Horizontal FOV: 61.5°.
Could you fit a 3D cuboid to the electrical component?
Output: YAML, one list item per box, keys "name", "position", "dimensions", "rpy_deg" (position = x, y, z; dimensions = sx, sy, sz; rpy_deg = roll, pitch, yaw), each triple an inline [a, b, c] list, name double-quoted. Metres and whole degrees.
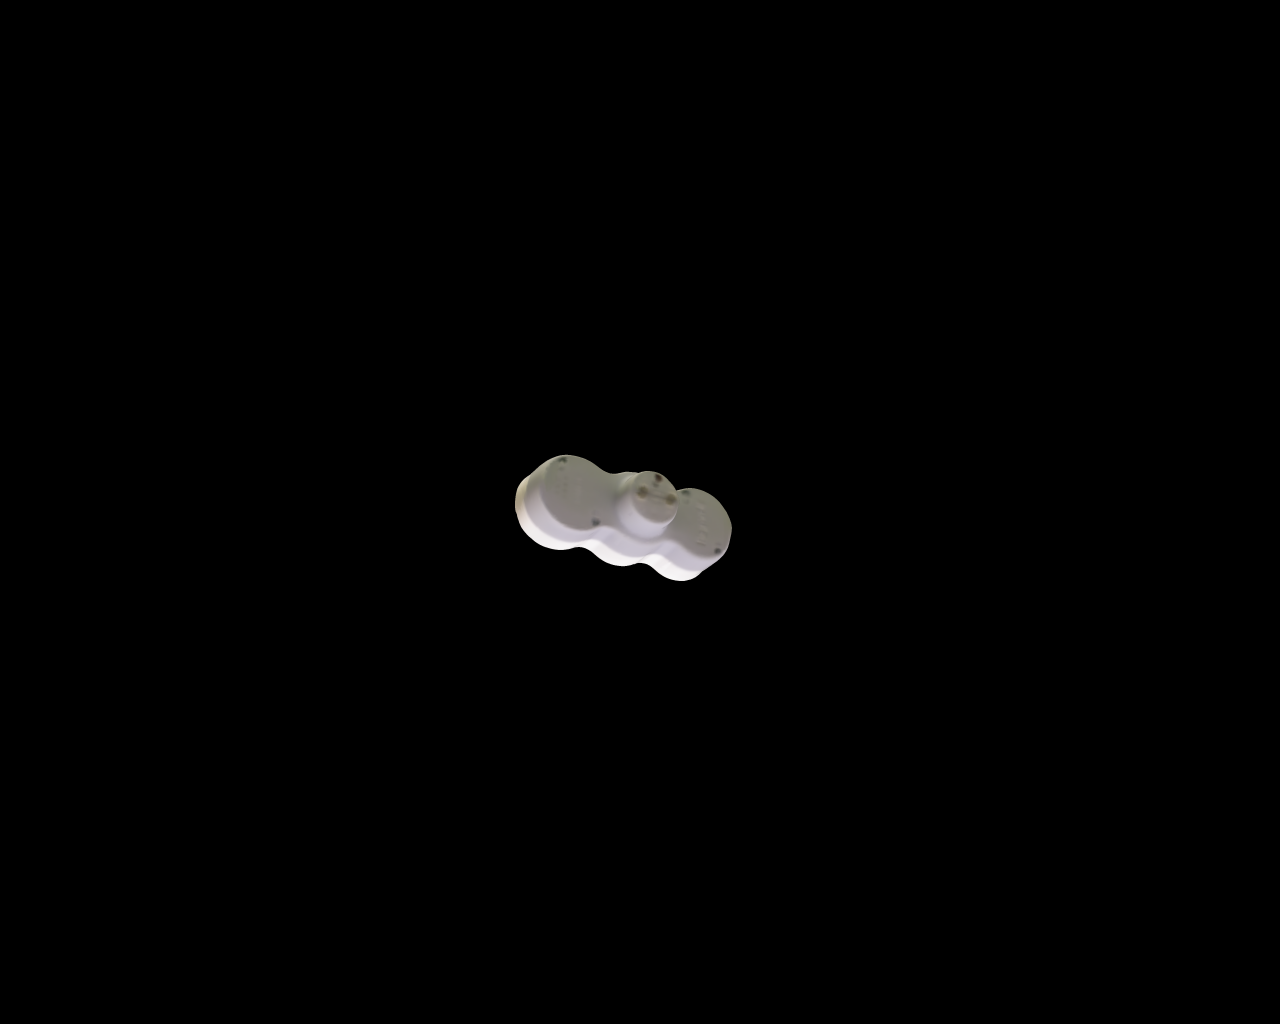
- name: "electrical component"
  position: [0.001, -0.003, 0.650]
  dimensions: [0.138, 0.052, 0.073]
  rpy_deg: [15, -32, -27]
